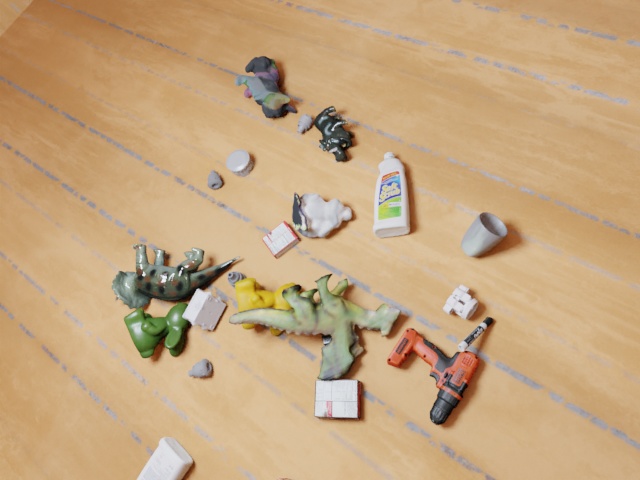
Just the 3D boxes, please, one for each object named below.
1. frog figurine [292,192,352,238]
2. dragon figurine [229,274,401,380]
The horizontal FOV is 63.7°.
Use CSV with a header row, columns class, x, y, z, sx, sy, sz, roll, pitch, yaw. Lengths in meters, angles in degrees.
class,x,y,z,sx,sy,sz,roll,pitch,yaw
frog figurine,0.004,-0.074,1.475,0.160,0.140,0.120,-5,-41,-24
dragon figurine,0.000,0.228,1.286,0.411,0.246,0.120,-21,-18,-4
